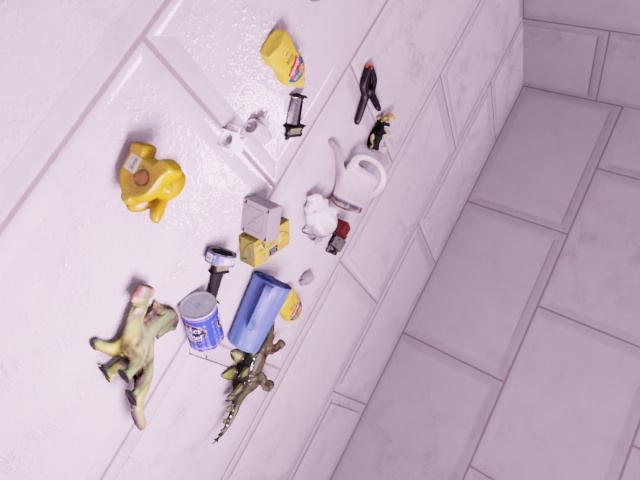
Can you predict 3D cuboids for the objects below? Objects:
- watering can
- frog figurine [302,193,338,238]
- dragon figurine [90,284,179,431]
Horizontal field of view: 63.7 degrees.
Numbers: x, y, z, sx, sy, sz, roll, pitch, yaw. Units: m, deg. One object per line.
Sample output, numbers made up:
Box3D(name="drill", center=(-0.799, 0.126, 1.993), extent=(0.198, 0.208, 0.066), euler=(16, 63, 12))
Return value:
Box3D(name="watering can", center=(0.109, -0.223, 1.893), extent=(0.345, 0.105, 0.223), euler=(21, 100, -42))
Box3D(name="frog figurine", center=(0.005, -0.090, 1.791), extent=(0.138, 0.125, 0.155), euler=(-20, 141, -30))
Box3D(name="dragon figurine", center=(-0.432, 0.276, 1.308), extent=(0.248, 0.123, 0.400), euler=(-51, 149, -44))
